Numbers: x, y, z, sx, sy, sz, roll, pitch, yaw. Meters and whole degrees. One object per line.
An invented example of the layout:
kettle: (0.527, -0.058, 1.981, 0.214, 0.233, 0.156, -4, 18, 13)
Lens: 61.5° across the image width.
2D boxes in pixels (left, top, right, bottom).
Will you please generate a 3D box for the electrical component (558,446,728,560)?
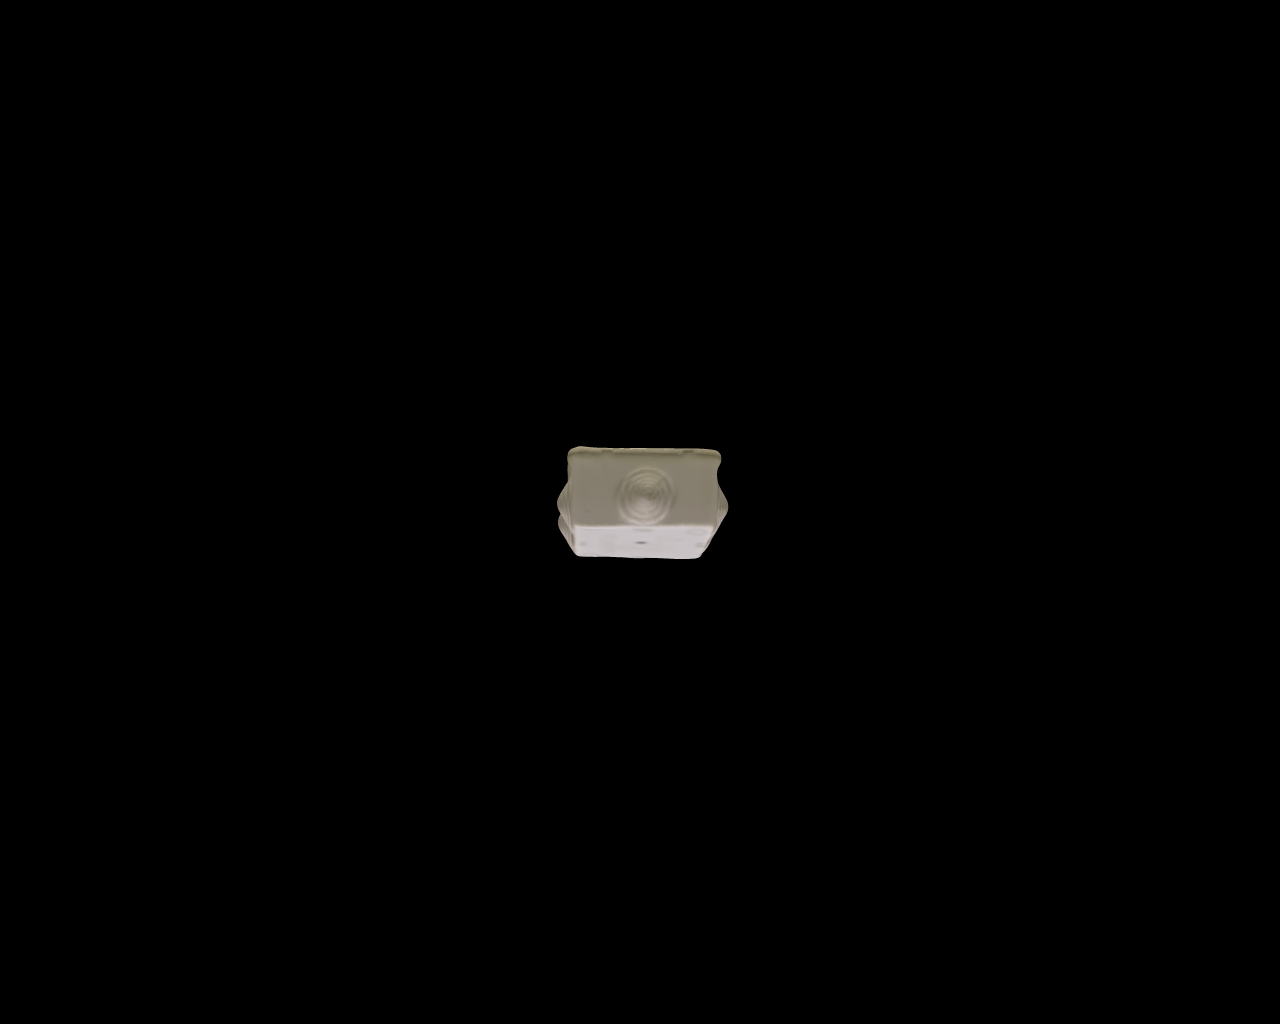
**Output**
electrical component: (0.001, -0.003, 0.650, 0.100, 0.048, 0.099, 1, -15, -4)
